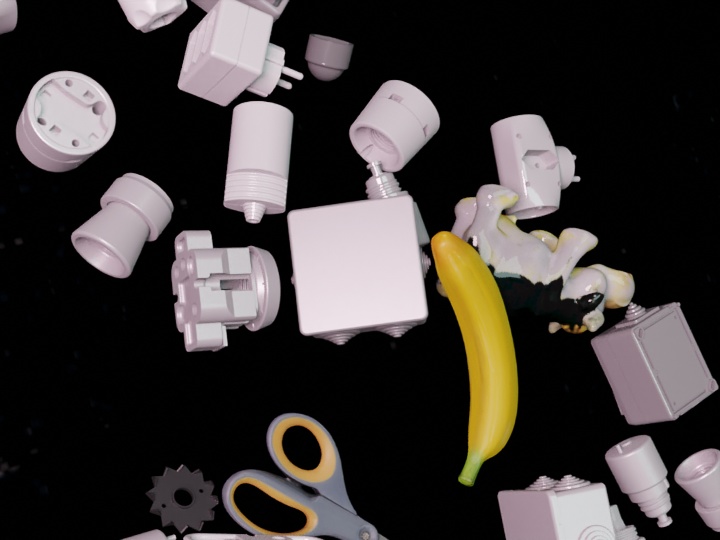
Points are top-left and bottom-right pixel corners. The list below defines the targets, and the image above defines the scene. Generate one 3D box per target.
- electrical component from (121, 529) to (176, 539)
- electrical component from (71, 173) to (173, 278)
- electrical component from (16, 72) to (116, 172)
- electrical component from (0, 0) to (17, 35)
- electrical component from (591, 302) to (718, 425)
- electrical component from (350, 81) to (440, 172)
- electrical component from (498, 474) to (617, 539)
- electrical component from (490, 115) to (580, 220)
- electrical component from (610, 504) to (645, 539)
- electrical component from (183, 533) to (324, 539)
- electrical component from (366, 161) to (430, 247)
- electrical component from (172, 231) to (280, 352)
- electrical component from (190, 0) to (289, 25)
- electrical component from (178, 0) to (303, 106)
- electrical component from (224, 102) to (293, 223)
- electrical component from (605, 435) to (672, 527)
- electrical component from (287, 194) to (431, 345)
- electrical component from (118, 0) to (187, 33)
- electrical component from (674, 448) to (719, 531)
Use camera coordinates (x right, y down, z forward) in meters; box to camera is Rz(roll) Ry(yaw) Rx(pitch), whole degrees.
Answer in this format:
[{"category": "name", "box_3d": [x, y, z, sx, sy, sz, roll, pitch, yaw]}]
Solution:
[{"category": "electrical component", "box_3d": [-0.147, 0.185, 0.650, 0.078, 0.040, 0.040, -10, 83, -31]}, {"category": "electrical component", "box_3d": [-0.154, -0.029, 0.700, 0.045, 0.045, 0.055, 40, 61, -15]}, {"category": "electrical component", "box_3d": [-0.191, -0.093, 0.693, 0.055, 0.047, 0.055, 8, 73, -28]}, {"category": "electrical component", "box_3d": [-0.254, -0.148, 0.672, 0.077, 0.044, 0.079, -19, 87, -32]}, {"category": "electrical component", "box_3d": [0.237, 0.072, 0.889, 0.062, 0.061, 0.096, -25, 91, -32]}, {"category": "electrical component", "box_3d": [0.025, -0.108, 0.818, 0.055, 0.055, 0.047, 45, 64, -13]}, {"category": "electrical component", "box_3d": [0.147, 0.201, 0.783, 0.048, 0.100, 0.099, -7, 81, -18]}, {"category": "electrical component", "box_3d": [0.150, -0.084, 0.890, 0.079, 0.043, 0.077, -3, 78, -30]}, {"category": "electrical component", "box_3d": [0.203, 0.216, 0.843, 0.048, 0.048, 0.062, -9, 76, -31]}, {"category": "electrical component", "box_3d": [-0.065, 0.201, 0.678, 0.095, 0.054, 0.059, 7, 85, -22]}, {"category": "electrical component", "box_3d": [0.024, -0.043, 0.808, 0.040, 0.040, 0.078, -18, 86, -32]}, {"category": "electrical component", "box_3d": [-0.089, 0.013, 0.719, 0.057, 0.058, 0.078, -2, 78, -28]}, {"category": "electrical component", "box_3d": [-0.092, -0.223, 0.775, 0.096, 0.061, 0.061, 34, 63, -19]}, {"category": "electrical component", "box_3d": [-0.078, -0.146, 0.761, 0.077, 0.066, 0.047, 18, 69, -25]}, {"category": "electrical component", "box_3d": [-0.072, -0.073, 0.759, 0.043, 0.043, 0.081, 12, 72, -27]}, {"category": "electrical component", "box_3d": [0.231, 0.171, 0.872, 0.040, 0.040, 0.078, -28, 92, -32]}, {"category": "electrical component", "box_3d": [0.000, 0.000, 0.757, 0.100, 0.048, 0.099, -8, 80, 5]}, {"category": "electrical component", "box_3d": [-0.151, -0.200, 0.746, 0.043, 0.043, 0.062, -29, 91, -32]}, {"category": "electrical component", "box_3d": [0.299, 0.185, 0.905, 0.045, 0.045, 0.055, -41, 99, -31]}]
